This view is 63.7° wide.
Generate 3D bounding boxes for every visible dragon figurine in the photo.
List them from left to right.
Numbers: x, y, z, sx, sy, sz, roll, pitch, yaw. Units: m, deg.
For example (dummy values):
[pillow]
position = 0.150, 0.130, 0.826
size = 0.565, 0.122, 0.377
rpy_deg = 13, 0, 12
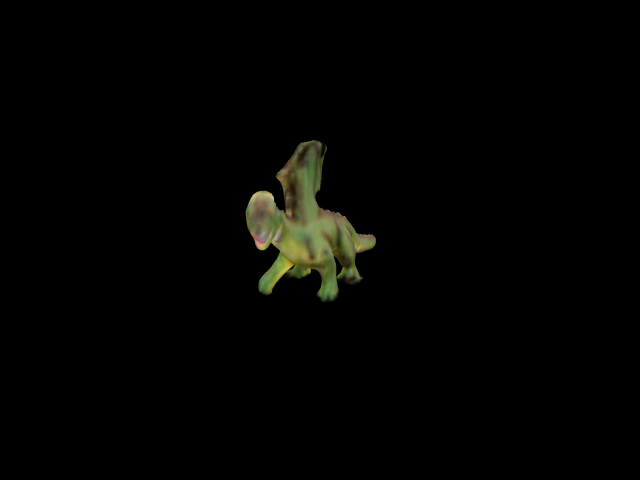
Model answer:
[dragon figurine]
position = 0.003, -0.043, 0.850
size = 0.122, 0.239, 0.415
rpy_deg = 9, 20, 26
